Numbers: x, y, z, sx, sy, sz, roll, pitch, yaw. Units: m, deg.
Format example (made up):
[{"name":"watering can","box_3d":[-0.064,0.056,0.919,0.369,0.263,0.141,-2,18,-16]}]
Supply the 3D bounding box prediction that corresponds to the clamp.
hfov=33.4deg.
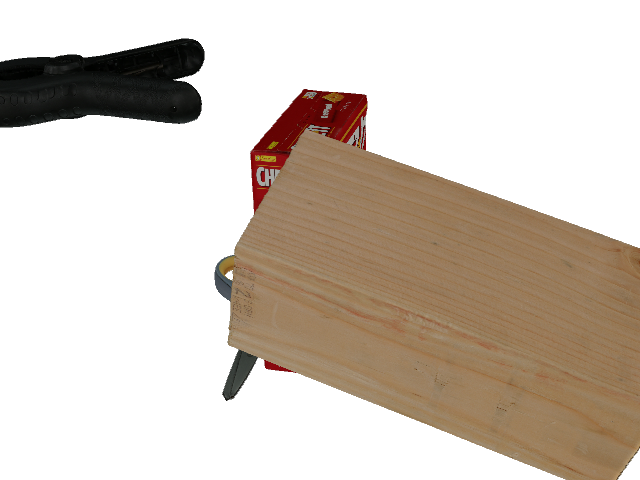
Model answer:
[{"name":"clamp","box_3d":[-0.151,-0.101,0.677,0.171,0.039,0.120,1,20,4]}]

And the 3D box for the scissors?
[{"name":"scissors","box_3d":[-0.056,0.051,0.742,0.096,0.016,0.201,13,25,21]}]

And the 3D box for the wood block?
[{"name":"wood block","box_3d":[0.066,0.035,0.539,0.206,0.090,0.090,20,-39,9]}]

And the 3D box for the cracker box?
[{"name":"cracker box","box_3d":[-0.003,-0.010,0.973,0.072,0.214,0.164,6,28,13]}]
